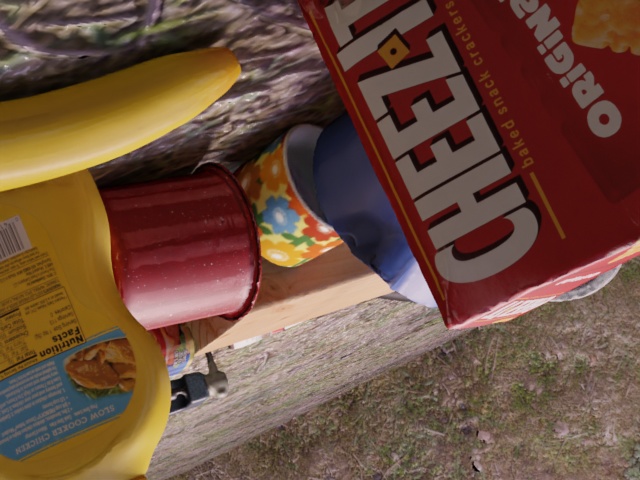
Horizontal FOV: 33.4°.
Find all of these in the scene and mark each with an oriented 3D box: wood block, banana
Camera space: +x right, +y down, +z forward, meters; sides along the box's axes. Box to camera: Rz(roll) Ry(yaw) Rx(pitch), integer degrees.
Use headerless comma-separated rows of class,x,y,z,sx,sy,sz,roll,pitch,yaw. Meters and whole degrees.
wood block,-0.005,0.001,0.732,0.205,0.091,0.090,-16,166,-37
banana,-0.120,-0.045,0.424,0.197,0.037,0.070,-14,165,-42

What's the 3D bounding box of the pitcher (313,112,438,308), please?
pitcher,0.120,-0.080,0.574,0.144,0.149,0.243,7,147,-40

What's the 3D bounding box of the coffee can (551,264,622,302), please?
coffee can,0.177,-0.035,0.775,0.103,0.103,0.140,-32,-167,33

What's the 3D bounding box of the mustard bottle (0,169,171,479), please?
mustard bottle,-0.124,0.061,0.505,0.096,0.192,0.058,-24,168,0

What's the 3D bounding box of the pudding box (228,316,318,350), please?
pudding box,-0.033,0.029,0.843,0.113,0.039,0.090,-23,137,-15

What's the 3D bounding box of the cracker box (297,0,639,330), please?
cracker box,0.114,-0.082,0.416,0.214,0.164,0.072,-31,165,28

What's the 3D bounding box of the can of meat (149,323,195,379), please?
can of meat,-0.135,0.050,0.662,0.058,0.102,0.083,-33,168,35

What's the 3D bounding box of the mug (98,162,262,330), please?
mug,-0.097,0.005,0.605,0.081,0.093,0.117,-11,-161,-32

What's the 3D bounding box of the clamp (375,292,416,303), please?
clamp,0.010,0.036,0.966,0.165,0.036,0.210,-8,163,11
